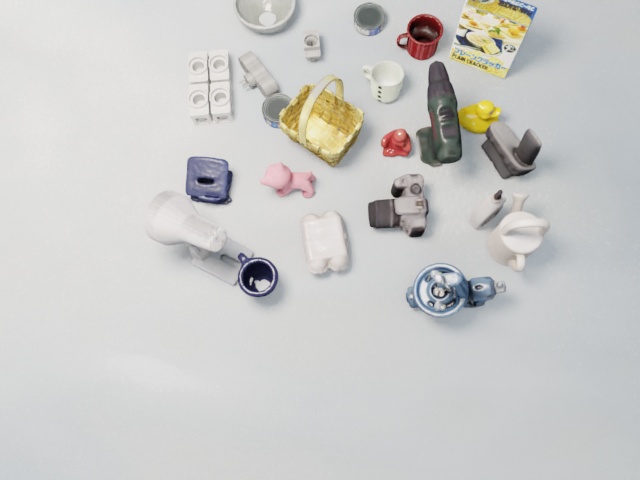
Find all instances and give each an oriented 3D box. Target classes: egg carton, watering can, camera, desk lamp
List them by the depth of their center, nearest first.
[{"bbox_3d":[0.444,-0.020,1.281,0.101,0.194,0.173,-18,74,-3],"label":"watering can"},{"bbox_3d":[-0.269,-0.007,1.290,0.203,0.213,0.118,26,76,9],"label":"desk lamp"},{"bbox_3d":[0.012,0.005,1.352,0.107,0.069,0.150,-11,73,-1],"label":"egg carton"},{"bbox_3d":[0.182,-0.083,1.356,0.137,0.101,0.143,-4,73,1],"label":"camera"}]

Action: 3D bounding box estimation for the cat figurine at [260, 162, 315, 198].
[{"bbox_3d":[-0.077,-0.150,1.376,0.127,0.118,0.067,-1,73,2],"label":"cat figurine"}]

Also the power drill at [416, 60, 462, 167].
[{"bbox_3d":[0.279,-0.273,1.353,0.075,0.208,0.229,-9,73,0],"label":"power drill"}]

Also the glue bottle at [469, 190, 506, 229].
[{"bbox_3d":[0.392,-0.079,1.311,0.078,0.173,0.037,-35,75,-8],"label":"glue bottle"}]

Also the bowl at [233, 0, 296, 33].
[{"bbox_3d":[-0.145,-0.617,1.538,0.167,0.075,0.167,0,74,2],"label":"bowl"}]

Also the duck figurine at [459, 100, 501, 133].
[{"bbox_3d":[0.399,-0.317,1.426,0.104,0.086,0.077,8,74,4],"label":"duck figurine"}]

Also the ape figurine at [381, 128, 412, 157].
[{"bbox_3d":[0.192,-0.245,1.408,0.077,0.092,0.076,39,79,12],"label":"ape figurine"}]

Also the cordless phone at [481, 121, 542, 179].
[{"bbox_3d":[0.462,-0.237,1.348,0.094,0.185,0.147,-31,75,-7],"label":"cordless phone"}]

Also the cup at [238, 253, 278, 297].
[{"bbox_3d":[-0.146,0.085,1.321,0.092,0.095,0.117,-39,76,-9],"label":"cup"}]

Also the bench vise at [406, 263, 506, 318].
[{"bbox_3d":[0.297,0.091,1.239,0.207,0.220,0.121,-21,74,-4],"label":"bench vise"}]

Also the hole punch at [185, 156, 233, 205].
[{"bbox_3d":[-0.270,-0.144,1.394,0.108,0.091,0.101,6,74,4],"label":"hole punch"}]
